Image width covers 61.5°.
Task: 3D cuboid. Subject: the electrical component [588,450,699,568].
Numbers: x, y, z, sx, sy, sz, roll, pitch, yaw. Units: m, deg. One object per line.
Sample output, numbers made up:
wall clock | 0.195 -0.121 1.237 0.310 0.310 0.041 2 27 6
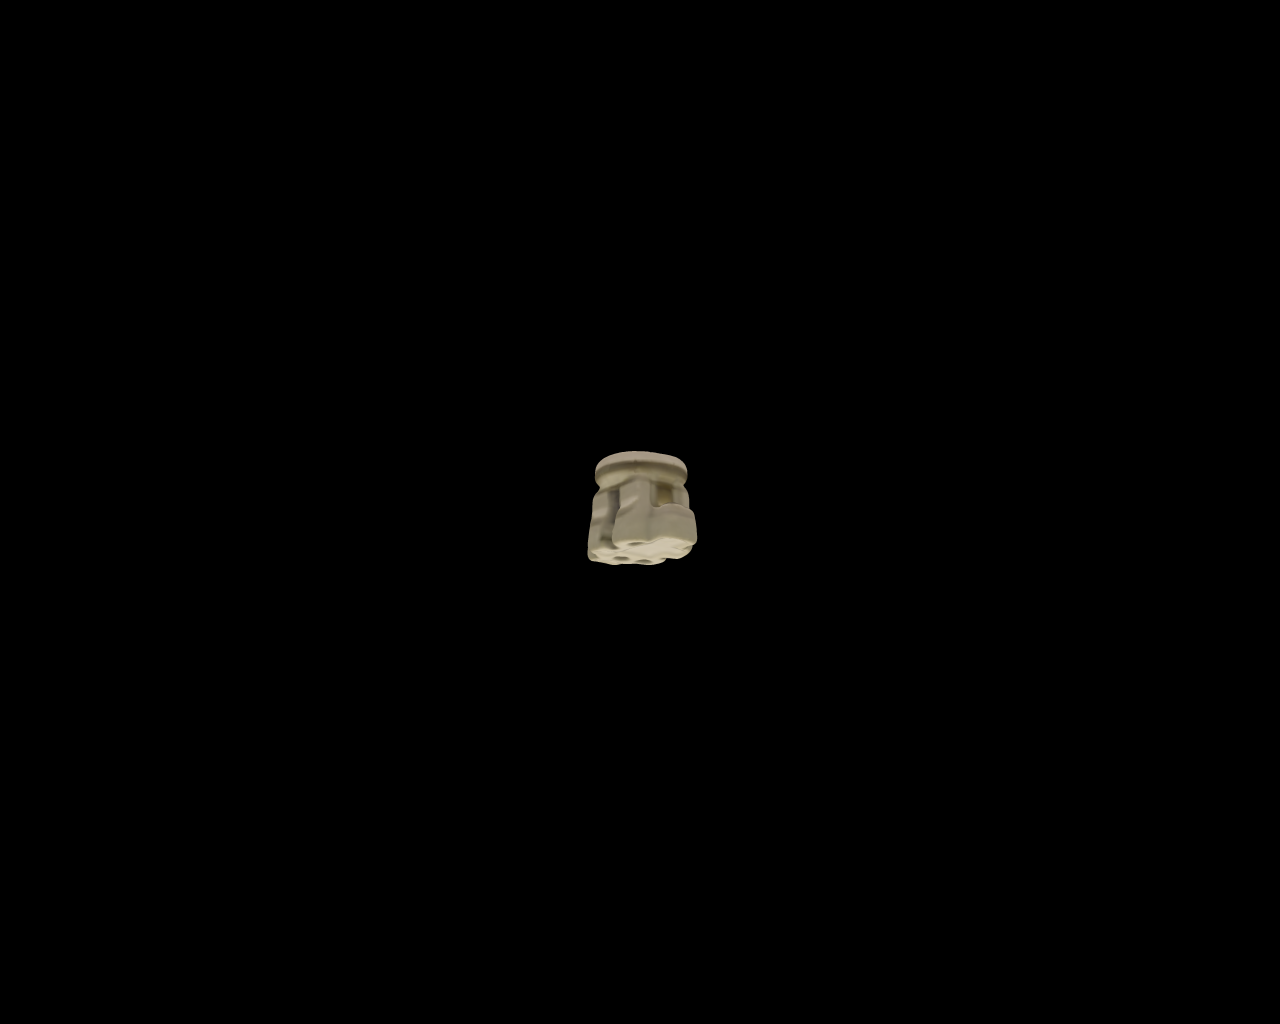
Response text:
electrical component | 0.001 -0.003 0.650 0.058 0.057 0.078 14 -22 -38
